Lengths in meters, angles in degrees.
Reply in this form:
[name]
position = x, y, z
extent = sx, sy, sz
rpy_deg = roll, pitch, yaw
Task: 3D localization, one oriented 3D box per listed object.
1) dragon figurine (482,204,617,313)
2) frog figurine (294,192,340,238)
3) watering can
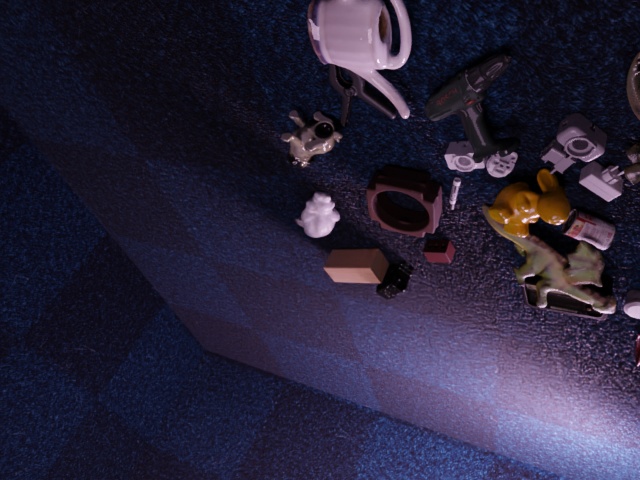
[dragon figurine]
position = 0.609, 0.045, 1.320
extent = 0.408, 0.124, 0.240
rpy_deg = 49, 150, -8
[frog figurine]
position = 0.005, -0.084, 1.665
extent = 0.137, 0.125, 0.156
rpy_deg = 6, 148, -28
[watering can]
position = 0.093, -0.411, 1.124
extent = 0.225, 0.106, 0.339
rpy_deg = 14, 145, 24
